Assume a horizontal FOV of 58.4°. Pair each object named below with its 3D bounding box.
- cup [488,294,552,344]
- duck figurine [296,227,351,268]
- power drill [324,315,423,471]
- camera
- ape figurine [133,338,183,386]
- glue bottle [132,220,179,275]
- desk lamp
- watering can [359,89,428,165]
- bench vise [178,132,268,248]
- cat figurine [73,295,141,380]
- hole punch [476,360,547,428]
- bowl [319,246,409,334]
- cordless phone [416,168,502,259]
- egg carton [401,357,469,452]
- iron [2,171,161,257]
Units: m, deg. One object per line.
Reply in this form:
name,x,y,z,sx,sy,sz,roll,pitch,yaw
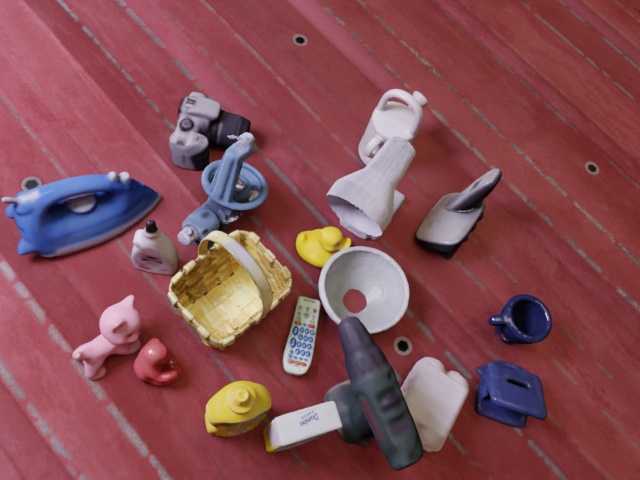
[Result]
cup,0.356,0.159,1.067,0.118,0.095,0.091,-1,65,-13
duck figurine,0.010,0.004,1.071,0.104,0.086,0.077,15,62,-5
power drill,0.071,0.248,0.898,0.076,0.208,0.229,-23,71,-21
camera,-0.211,-0.214,1.119,0.137,0.100,0.143,13,63,-6
ape figurine,-0.261,0.192,0.917,0.076,0.092,0.078,-7,66,-15
glue bottle,-0.278,0.008,0.956,0.078,0.173,0.037,8,63,-8
desk lamp,0.096,-0.086,1.061,0.118,0.213,0.203,34,63,6
watering can,0.151,-0.236,1.157,0.101,0.194,0.173,21,62,-1
bench vise,-0.159,-0.077,0.997,0.121,0.219,0.207,19,62,-2
cat figurine,-0.332,0.151,0.907,0.067,0.117,0.128,45,64,11
hole punch,0.339,0.266,1.014,0.108,0.091,0.101,19,62,-3
bowl,0.074,0.100,1.045,0.167,0.074,0.167,5,64,-10
cordless phone,0.272,-0.058,1.103,0.094,0.185,0.148,34,63,5
egg carton,0.186,0.280,0.986,0.107,0.069,0.150,33,62,5
iron,-0.403,-0.070,0.985,0.259,0.141,0.118,-21,71,-21
